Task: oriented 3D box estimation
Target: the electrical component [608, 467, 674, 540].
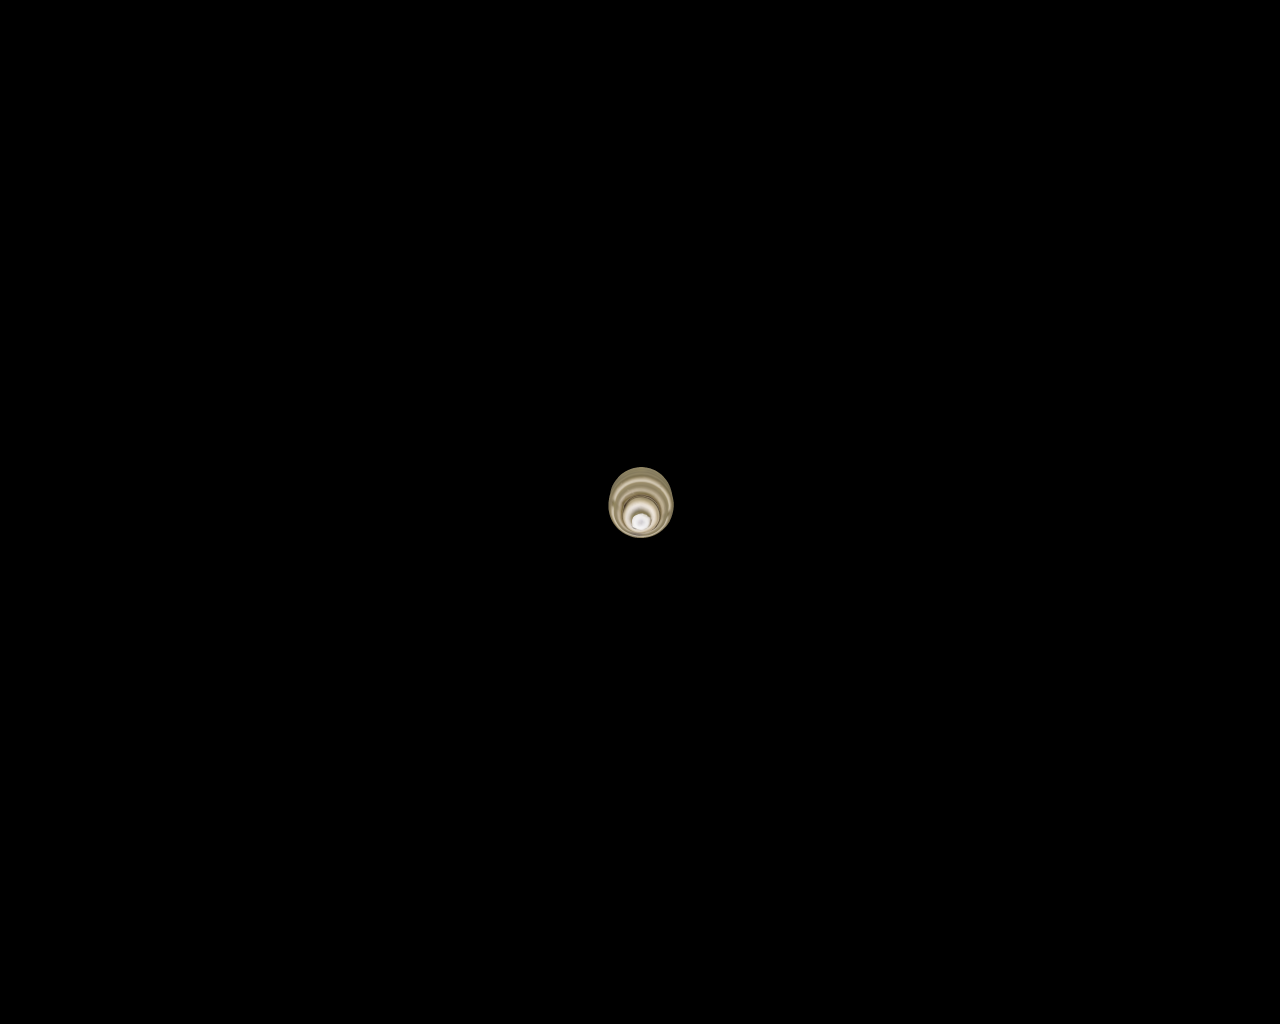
[{"bbox_3d":[0.001,-0.003,0.650,0.040,0.040,0.078,0,12,0],"label":"electrical component"}]
